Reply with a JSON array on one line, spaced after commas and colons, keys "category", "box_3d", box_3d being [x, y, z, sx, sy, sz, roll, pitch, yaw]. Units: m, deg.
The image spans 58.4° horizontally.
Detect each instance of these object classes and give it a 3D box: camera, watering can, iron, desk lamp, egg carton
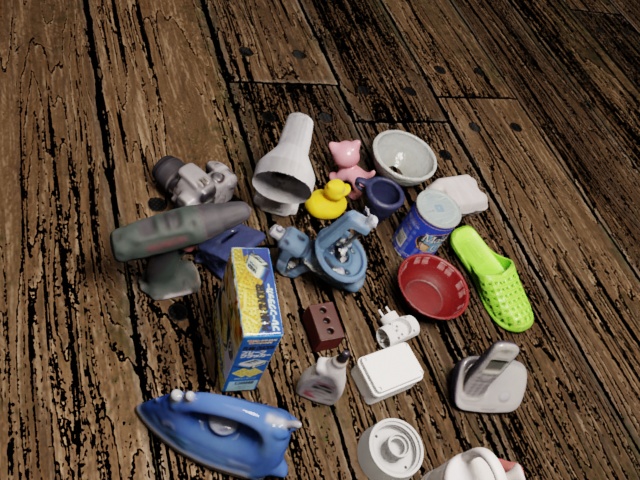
[{"category": "camera", "box_3d": [-0.260, -0.123, 1.163, 0.136, 0.100, 0.143, 41, 51, 12]}, {"category": "watering can", "box_3d": [0.243, 0.389, 0.909, 0.173, 0.194, 0.100, -21, 64, -32]}, {"category": "iron", "box_3d": [-0.154, 0.274, 0.878, 0.258, 0.141, 0.118, 18, 50, -7]}, {"category": "desk lamp", "box_3d": [-0.072, -0.143, 1.176, 0.118, 0.213, 0.203, 16, 51, -8]}, {"category": "egg carton", "box_3d": [0.332, -0.103, 1.394, 0.151, 0.069, 0.107, -12, 60, -28]}]

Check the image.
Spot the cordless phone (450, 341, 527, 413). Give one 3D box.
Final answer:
[{"category": "cordless phone", "box_3d": [0.335, 0.246, 1.057, 0.148, 0.185, 0.094, 6, 53, -17]}]

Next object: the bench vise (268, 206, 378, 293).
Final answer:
[{"category": "bench vise", "box_3d": [0.011, 0.014, 1.086, 0.208, 0.219, 0.121, 7, 53, -16]}]

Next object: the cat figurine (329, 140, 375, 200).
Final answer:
[{"category": "cat figurine", "box_3d": [0.073, -0.175, 1.319, 0.127, 0.117, 0.067, 41, 51, 12]}]

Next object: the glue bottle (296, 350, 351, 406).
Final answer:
[{"category": "glue bottle", "box_3d": [0.016, 0.225, 0.959, 0.078, 0.173, 0.037, 17, 50, -7]}]

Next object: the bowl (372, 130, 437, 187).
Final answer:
[{"category": "bowl", "box_3d": [0.196, -0.187, 1.403, 0.168, 0.074, 0.167, 10, 52, -13]}]

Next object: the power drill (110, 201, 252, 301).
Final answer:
[{"category": "power drill", "box_3d": [-0.244, 0.016, 0.995, 0.230, 0.208, 0.075, -12, 59, -28]}]

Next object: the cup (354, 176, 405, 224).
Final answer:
[{"category": "cup", "box_3d": [0.120, -0.086, 1.284, 0.117, 0.095, 0.092, 29, 50, 2]}]

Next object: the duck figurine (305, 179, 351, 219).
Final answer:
[{"category": "duck figurine", "box_3d": [0.021, -0.097, 1.261, 0.105, 0.086, 0.077, -13, 60, -28]}]

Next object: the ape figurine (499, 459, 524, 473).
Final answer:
[{"category": "ape figurine", "box_3d": [0.315, 0.410, 0.987, 0.078, 0.092, 0.076, 22, 50, -4]}]

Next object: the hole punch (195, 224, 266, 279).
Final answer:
[{"category": "hole punch", "box_3d": [-0.174, 0.012, 1.101, 0.101, 0.091, 0.109, 39, 51, 11]}]
